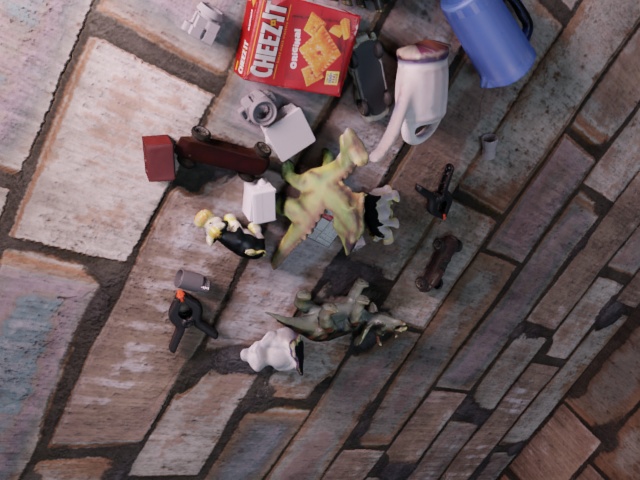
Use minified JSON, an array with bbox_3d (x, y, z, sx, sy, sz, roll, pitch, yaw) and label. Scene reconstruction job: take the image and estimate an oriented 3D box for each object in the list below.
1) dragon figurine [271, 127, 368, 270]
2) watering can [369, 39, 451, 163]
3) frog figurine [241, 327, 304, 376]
[{"bbox_3d":[0.003,-0.056,1.119,0.122,0.246,0.403,0,118,-35],"label":"dragon figurine"},{"bbox_3d":[0.201,-0.305,1.102,0.353,0.104,0.220,-37,131,-46],"label":"watering can"},{"bbox_3d":[-0.127,0.299,1.384,0.159,0.126,0.134,-3,141,15],"label":"frog figurine"}]
